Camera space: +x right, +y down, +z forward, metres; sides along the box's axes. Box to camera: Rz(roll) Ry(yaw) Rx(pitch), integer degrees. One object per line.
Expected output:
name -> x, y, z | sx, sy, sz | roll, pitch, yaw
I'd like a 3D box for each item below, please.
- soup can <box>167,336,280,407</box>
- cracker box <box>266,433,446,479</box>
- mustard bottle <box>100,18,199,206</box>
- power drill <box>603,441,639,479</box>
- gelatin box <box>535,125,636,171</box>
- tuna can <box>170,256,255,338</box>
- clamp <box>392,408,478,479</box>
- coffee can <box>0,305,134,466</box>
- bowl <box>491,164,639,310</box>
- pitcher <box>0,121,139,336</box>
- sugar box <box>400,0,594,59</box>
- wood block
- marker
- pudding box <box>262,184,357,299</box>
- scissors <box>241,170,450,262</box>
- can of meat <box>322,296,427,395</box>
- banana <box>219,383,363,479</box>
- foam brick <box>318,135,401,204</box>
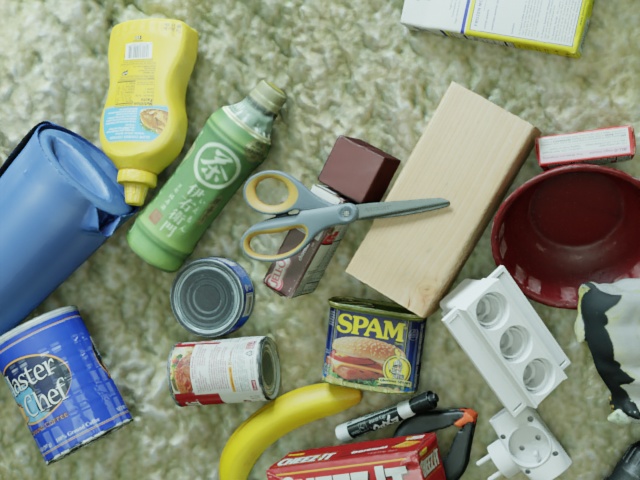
soup can -> -0.099, 0.137, 1.110 | 0.102, 0.068, 0.068 | -6, 90, 15
cracker box -> 0.051, 0.309, 1.039 | 0.164, 0.072, 0.214 | -13, 91, 22
mustard bottle -> -0.182, -0.131, 1.112 | 0.096, 0.058, 0.191 | 2, 81, 24
power drill -> 0.331, 0.305, 1.003 | 0.188, 0.057, 0.184 | 31, 96, 14
gelatin box -> 0.250, -0.086, 1.004 | 0.089, 0.073, 0.030 | -7, 88, 16
tuna can -> -0.114, 0.061, 1.129 | 0.086, 0.033, 0.086 | 0, 92, 15
clamp -> 0.084, 0.223, 1.078 | 0.120, 0.039, 0.171 | 38, 100, 7
coffee can -> -0.276, 0.155, 1.141 | 0.103, 0.102, 0.140 | -30, 84, 14
bowl -> 0.241, -0.014, 0.997 | 0.162, 0.055, 0.162 | 5, 126, 6
pitcher -> -0.321, -0.004, 1.146 | 0.145, 0.149, 0.243 | 43, 106, -9
sugar box -> 0.174, -0.238, 1.036 | 0.176, 0.048, 0.093 | 14, 95, 18
wood block -> 0.121, -0.038, 1.033 | 0.091, 0.090, 0.206 | 31, 100, 13
marker -> 0.068, 0.178, 1.073 | 0.121, 0.020, 0.020 | -27, 84, 31
pudding box -> -0.007, 0.001, 1.069 | 0.039, 0.090, 0.113 | 32, 99, 11
scissors -> 0.012, -0.041, 1.008 | 0.202, 0.016, 0.096 | -22, 86, 13
can of meat -> 0.055, 0.106, 1.073 | 0.102, 0.057, 0.084 | 8, 96, 15
banana -> -0.044, 0.203, 1.116 | 0.069, 0.037, 0.198 | 41, 105, -14
foam brick -> 0.040, -0.069, 1.061 | 0.053, 0.078, 0.051 | 29, 100, 13
